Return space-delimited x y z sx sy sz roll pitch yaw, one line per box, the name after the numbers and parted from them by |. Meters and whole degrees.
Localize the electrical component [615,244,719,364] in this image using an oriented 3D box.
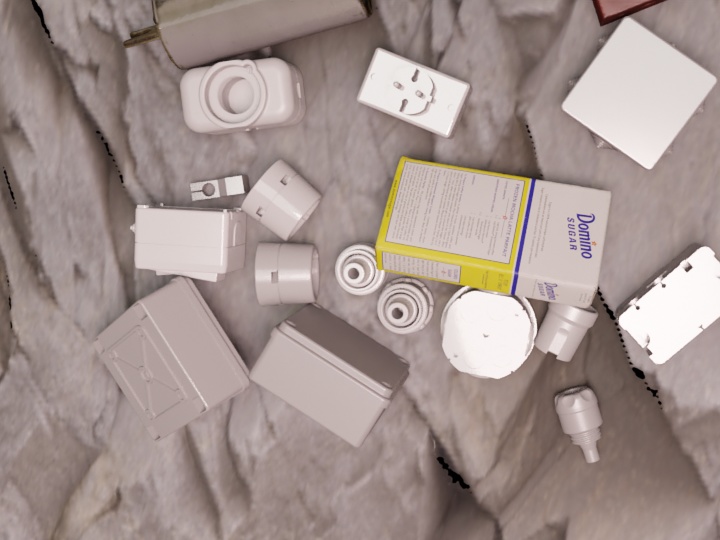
0.254 0.025 0.861 0.089 0.056 0.050 -42 87 10 | electrical component

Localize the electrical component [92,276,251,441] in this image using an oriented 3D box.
-0.160 0.076 0.910 0.109 0.056 0.108 -34 89 48 | electrical component

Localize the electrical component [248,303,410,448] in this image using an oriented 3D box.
-0.022 0.084 0.886 0.109 0.109 0.056 32 102 6 | electrical component

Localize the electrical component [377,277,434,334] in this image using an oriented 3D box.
0.035 0.032 0.895 0.048 0.062 0.048 1 95 10 | electrical component

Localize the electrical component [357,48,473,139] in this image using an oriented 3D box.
0.043 -0.144 0.872 0.083 0.076 0.047 23 98 7 | electrical component

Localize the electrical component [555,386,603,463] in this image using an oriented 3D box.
0.185 0.129 0.893 0.035 0.035 0.061 -17 94 11 | electrical component

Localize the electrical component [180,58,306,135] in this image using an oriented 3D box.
-0.099 -0.145 0.904 0.095 0.059 0.053 -6 94 10 | electrical component

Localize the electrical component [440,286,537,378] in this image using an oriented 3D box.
0.106 0.050 0.890 0.080 0.051 0.080 1 95 9 | electrical component

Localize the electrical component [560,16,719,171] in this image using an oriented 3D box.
0.220 -0.139 0.856 0.100 0.048 0.099 36 100 5 | electrical component

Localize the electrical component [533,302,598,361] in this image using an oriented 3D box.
0.168 0.047 0.886 0.040 0.040 0.046 26 104 7 | electrical component

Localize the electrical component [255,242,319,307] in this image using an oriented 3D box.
-0.061 0.003 0.914 0.047 0.055 0.055 -1 95 6 | electrical component

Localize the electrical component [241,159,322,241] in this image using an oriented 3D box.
-0.065 -0.058 0.909 0.047 0.055 0.055 39 100 1 | electrical component

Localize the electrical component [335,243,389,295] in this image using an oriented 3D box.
0.000 0.000 0.898 0.043 0.062 0.043 1 96 10 | electrical component

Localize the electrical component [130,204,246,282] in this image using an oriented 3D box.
-0.151 -0.024 0.922 0.096 0.062 0.061 3 95 9 | electrical component
